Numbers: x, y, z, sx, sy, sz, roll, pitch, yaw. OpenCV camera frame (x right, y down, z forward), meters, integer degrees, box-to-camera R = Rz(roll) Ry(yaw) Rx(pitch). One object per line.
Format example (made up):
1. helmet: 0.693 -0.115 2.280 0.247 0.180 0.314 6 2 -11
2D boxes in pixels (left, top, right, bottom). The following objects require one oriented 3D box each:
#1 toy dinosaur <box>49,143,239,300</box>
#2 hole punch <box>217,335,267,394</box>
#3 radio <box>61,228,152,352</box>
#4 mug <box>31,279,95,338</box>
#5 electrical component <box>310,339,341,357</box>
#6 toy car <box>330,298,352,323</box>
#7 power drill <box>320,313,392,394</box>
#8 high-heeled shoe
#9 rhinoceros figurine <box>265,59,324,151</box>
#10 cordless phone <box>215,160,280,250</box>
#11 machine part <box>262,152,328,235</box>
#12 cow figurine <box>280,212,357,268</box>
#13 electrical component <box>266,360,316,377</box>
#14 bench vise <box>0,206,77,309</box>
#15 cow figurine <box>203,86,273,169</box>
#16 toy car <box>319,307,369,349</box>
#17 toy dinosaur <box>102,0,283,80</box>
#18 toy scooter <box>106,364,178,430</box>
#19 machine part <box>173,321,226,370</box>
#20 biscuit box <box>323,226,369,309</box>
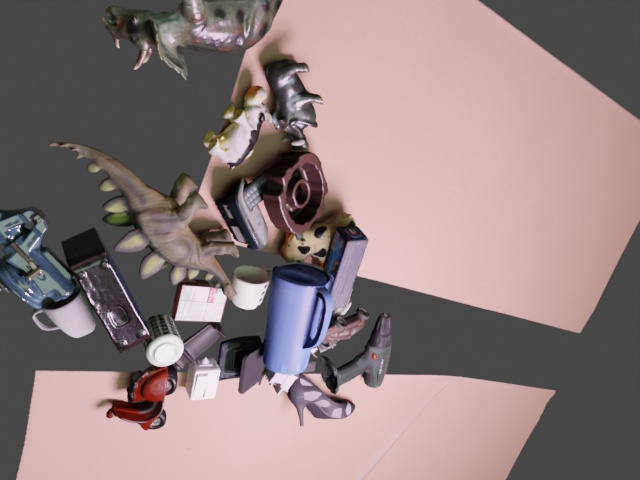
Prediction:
1. toy dinosaur: -0.314 -0.035 1.067 0.198 0.105 0.470 -36 119 -6
2. hole punch: -0.186 0.293 1.303 0.116 0.092 0.142 -18 120 -59
3. radio: -0.415 0.101 1.052 0.073 0.131 0.229 -28 123 -17
4. mug: -0.500 0.148 1.061 0.109 0.081 0.107 -29 132 -16
5. electrical component: 0.005 0.263 1.411 0.102 0.045 0.078 -30 94 -17
6. toy car: -0.010 0.202 1.352 0.202 0.056 0.073 -42 100 -7
7. power drill: 0.104 0.320 1.472 0.207 0.086 0.231 -20 123 -30
8. high-heeled shoe: 0.007 0.424 1.486 0.248 0.086 0.145 4 79 -48
9. rhinoceros figurine: -0.055 -0.278 1.114 0.112 0.073 0.190 -28 122 -16
10. cordless phone: -0.121 -0.083 1.171 0.184 0.089 0.146 -42 126 -27
11. machine part: -0.052 -0.103 1.166 0.179 0.056 0.179 -21 116 -52
12. cow figurine: -0.003 -0.004 1.261 0.195 0.086 0.127 -27 128 -13
13. electrical component: -0.074 0.319 1.388 0.119 0.048 0.074 -4 113 -28
14. bench vise: -0.573 0.056 0.956 0.240 0.129 0.223 -41 124 -13
15. cow figurine: -0.151 -0.226 1.089 0.167 0.068 0.098 -49 131 3
16. toy car: 0.061 0.222 1.339 0.089 0.053 0.202 -48 163 20
17. toy dinosaur: -0.172 -0.405 0.974 0.405 0.131 0.192 -17 131 -26
18. toy scooter: -0.403 0.355 1.211 0.135 0.075 0.183 8 112 -30
19. machine part: -0.289 0.237 1.241 0.139 0.039 0.084 -34 118 -9
20. biscuit box: 0.050 0.065 1.251 0.063 0.059 0.202 -3 125 -31
